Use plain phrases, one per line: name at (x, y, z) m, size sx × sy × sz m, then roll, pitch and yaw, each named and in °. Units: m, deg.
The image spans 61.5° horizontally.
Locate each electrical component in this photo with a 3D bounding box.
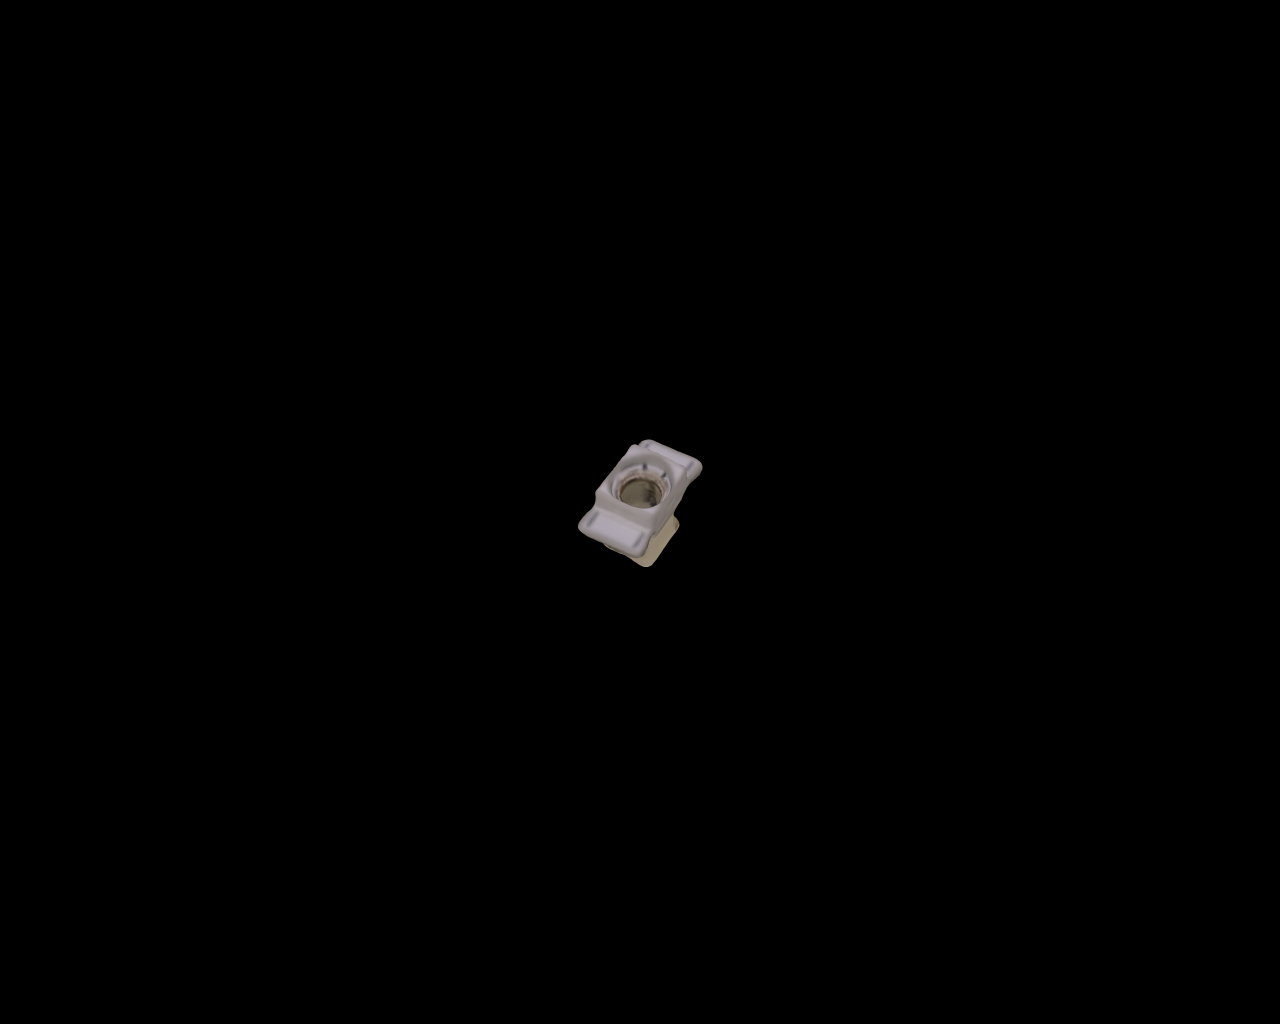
electrical component at (0.001, -0.003, 0.650) m, size 0.042 × 0.081 × 0.063 m, roll 27°, pitch -32°, yaw 18°
